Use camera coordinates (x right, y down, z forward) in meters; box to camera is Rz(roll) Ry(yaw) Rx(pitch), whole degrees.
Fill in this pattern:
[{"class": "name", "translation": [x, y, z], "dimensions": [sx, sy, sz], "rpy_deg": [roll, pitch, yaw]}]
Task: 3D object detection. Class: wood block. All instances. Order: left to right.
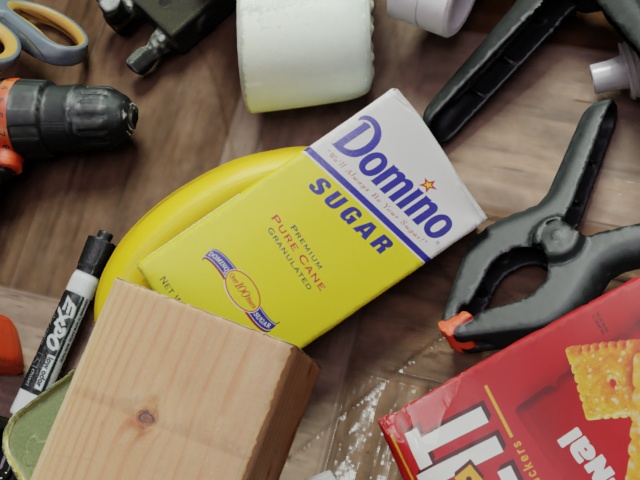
[{"class": "wood block", "translation": [-0.081, 0.134, 0.481], "dimensions": [0.091, 0.090, 0.206], "rpy_deg": [20, 80, 11]}]

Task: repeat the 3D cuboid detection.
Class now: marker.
[{"class": "marker", "translation": [-0.153, 0.050, 0.642], "dimensions": [0.020, 0.020, 0.121], "rpy_deg": [19, 80, 16]}]

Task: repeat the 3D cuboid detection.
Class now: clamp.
[{"class": "clamp", "translation": [0.144, 0.007, 0.584], "dimensions": [0.171, 0.039, 0.120], "rpy_deg": [-47, 46, -4]}, {"class": "clamp", "translation": [0.159, -0.147, 0.618], "dimensions": [0.165, 0.036, 0.210], "rpy_deg": [5, 65, 41]}]

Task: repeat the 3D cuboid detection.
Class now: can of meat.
[{"class": "can of meat", "translation": [-0.107, 0.103, 0.584], "dimensions": [0.102, 0.084, 0.057], "rpy_deg": [-37, 69, -3]}]

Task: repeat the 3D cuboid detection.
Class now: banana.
[{"class": "banana", "translation": [-0.069, -0.001, 0.640], "dimensions": [0.198, 0.037, 0.069], "rpy_deg": [-43, 98, -2]}]

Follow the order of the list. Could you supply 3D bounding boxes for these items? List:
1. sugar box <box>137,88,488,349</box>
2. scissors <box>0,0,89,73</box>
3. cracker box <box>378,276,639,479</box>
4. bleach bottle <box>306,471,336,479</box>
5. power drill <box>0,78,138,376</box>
[{"class": "sugar box", "translation": [-0.004, 0.001, 0.602], "dimensions": [0.176, 0.048, 0.093], "rpy_deg": [-35, 93, 0]}, {"class": "scissors", "translation": [-0.246, -0.160, 0.712], "dimensions": [0.202, 0.016, 0.096], "rpy_deg": [29, 38, 17]}, {"class": "cracker box", "translation": [0.157, 0.111, 0.511], "dimensions": [0.214, 0.072, 0.164], "rpy_deg": [-31, 68, 16]}, {"class": "bleach bottle", "translation": [0.051, 0.221, 0.476], "dimensions": [0.103, 0.068, 0.251], "rpy_deg": [-33, 72, 22]}, {"class": "power drill", "translation": [-0.209, -0.013, 0.660], "dimensions": [0.184, 0.057, 0.187], "rpy_deg": [0, 70, 12]}]
